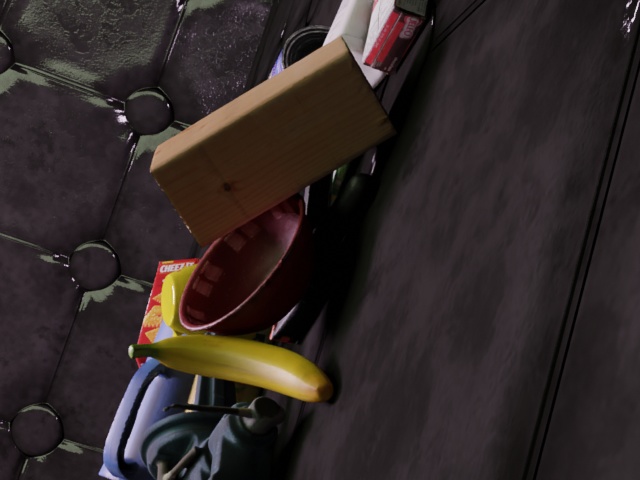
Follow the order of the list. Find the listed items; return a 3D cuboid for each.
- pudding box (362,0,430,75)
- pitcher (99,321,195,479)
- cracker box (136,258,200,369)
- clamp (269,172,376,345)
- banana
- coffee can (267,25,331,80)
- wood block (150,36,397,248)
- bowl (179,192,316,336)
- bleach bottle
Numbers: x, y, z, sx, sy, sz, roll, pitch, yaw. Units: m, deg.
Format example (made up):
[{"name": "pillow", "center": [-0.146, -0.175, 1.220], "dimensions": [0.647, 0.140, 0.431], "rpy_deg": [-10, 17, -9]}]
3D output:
[{"name": "pudding box", "center": [0.080, -0.233, 1.045], "dimensions": [0.090, 0.039, 0.113], "rpy_deg": [125, 160, -56]}, {"name": "pitcher", "center": [-0.177, 0.197, 1.317], "dimensions": [0.149, 0.145, 0.243], "rpy_deg": [152, 137, -71]}, {"name": "cracker box", "center": [-0.200, 0.154, 1.558], "dimensions": [0.213, 0.072, 0.164], "rpy_deg": [-84, -15, -54]}, {"name": "clamp", "center": [-0.007, 0.001, 1.053], "dimensions": [0.164, 0.036, 0.210], "rpy_deg": [-113, 41, -62]}, {"name": "banana", "center": [-0.066, 0.110, 0.914], "dimensions": [0.069, 0.198, 0.037], "rpy_deg": [-29, -59, -58]}, {"name": "coffee can", "center": [-0.014, -0.169, 1.243], "dimensions": [0.140, 0.102, 0.102], "rpy_deg": [129, 158, -62]}, {"name": "wood block", "center": [-0.043, -0.092, 0.983], "dimensions": [0.206, 0.091, 0.090], "rpy_deg": [-30, 18, 7]}, {"name": "bowl", "center": [-0.056, 0.033, 0.985], "dimensions": [0.162, 0.055, 0.162], "rpy_deg": [-37, 27, 22]}, {"name": "bleach bottle", "center": [0.061, -0.275, 1.165], "dimensions": [0.103, 0.068, 0.250], "rpy_deg": [-42, 27, 60]}]
